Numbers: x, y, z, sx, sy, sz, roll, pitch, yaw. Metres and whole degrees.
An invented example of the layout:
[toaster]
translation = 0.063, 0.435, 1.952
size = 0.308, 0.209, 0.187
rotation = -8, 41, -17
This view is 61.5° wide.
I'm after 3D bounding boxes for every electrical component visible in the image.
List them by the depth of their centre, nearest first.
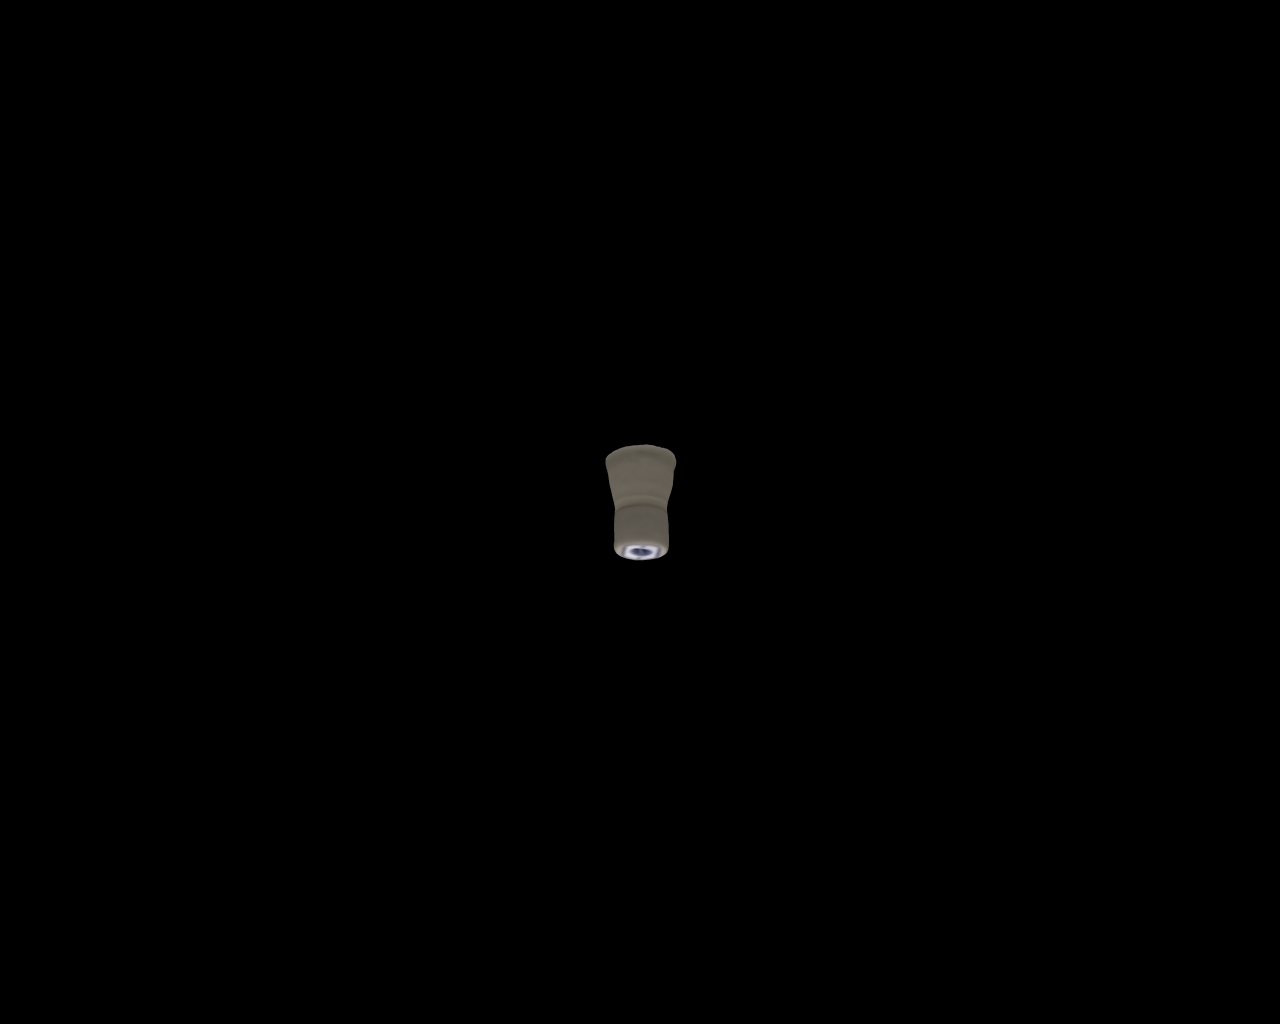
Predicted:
[electrical component]
translation = 0.001, -0.003, 0.650
size = 0.044, 0.065, 0.044
rotation = 0, -23, 0
